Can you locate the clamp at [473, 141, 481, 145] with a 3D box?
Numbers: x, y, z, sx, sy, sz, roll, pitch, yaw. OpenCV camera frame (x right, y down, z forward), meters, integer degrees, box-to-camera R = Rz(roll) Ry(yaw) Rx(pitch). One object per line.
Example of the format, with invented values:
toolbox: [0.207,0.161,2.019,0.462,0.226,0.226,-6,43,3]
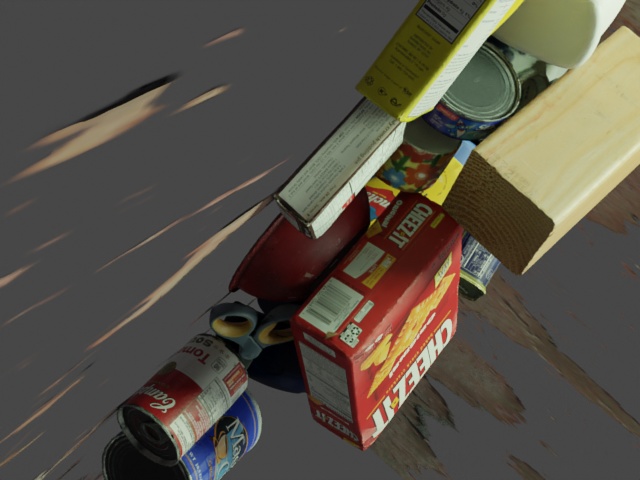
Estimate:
clamp: [0.180,-0.131,1.306,0.120,0.039,0.171,29,69,-53]

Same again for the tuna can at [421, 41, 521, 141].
tuna can: [0.115,-0.123,0.856,0.086,0.086,0.034,-44,175,-34]

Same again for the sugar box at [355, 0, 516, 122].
sugar box: [0.100,-0.161,0.701,0.176,0.048,0.093,-55,172,22]

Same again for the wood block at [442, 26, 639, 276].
wood block: [0.209,-0.076,0.889,0.205,0.090,0.091,-38,164,-28]

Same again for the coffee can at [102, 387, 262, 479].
coffee can: [-0.135,0.203,1.063,0.103,0.103,0.140,-52,173,31]

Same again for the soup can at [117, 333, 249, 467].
soup can: [-0.118,0.138,0.931,0.102,0.068,0.069,-45,173,-37]

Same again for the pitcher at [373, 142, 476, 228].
pitcher: [0.087,-0.005,1.191,0.243,0.145,0.149,-51,-175,-6]

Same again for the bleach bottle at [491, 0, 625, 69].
bleach bottle: [0.237,-0.233,0.946,0.250,0.103,0.068,-41,152,-47]

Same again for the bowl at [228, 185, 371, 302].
bowl: [-0.006,0.001,0.924,0.162,0.055,0.162,-47,174,-7]

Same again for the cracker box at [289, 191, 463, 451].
cracker box: [0.058,0.078,0.965,0.164,0.072,0.214,-49,156,-21]

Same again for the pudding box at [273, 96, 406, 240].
pudding box: [0.017,-0.056,0.801,0.113,0.039,0.090,-50,173,-4]

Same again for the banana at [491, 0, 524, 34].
banana: [0.141,-0.203,0.783,0.069,0.037,0.198,-7,141,-52]

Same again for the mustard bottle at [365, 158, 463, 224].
mustard bottle: [0.063,-0.021,1.059,0.191,0.096,0.058,-34,157,-24]

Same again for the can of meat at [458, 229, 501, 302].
can of meat: [0.176,0.016,1.200,0.084,0.057,0.102,-57,175,-9]

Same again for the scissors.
scissors: [-0.079,0.095,0.986,0.202,0.096,0.016,-37,-135,52]
